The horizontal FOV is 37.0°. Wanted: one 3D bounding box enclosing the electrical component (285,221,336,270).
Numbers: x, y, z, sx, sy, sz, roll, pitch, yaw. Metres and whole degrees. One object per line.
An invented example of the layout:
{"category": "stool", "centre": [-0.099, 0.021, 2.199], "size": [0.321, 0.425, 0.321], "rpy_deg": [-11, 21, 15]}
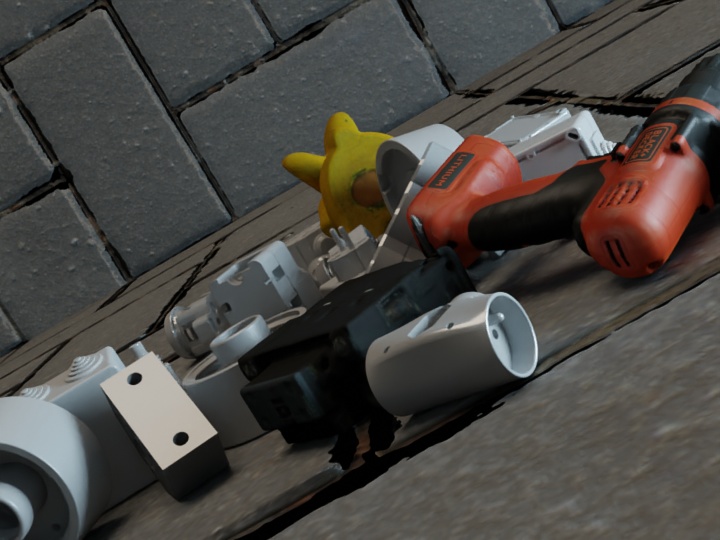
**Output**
{"category": "electrical component", "centre": [-0.044, -0.020, 1.151], "size": [0.080, 0.051, 0.080], "rpy_deg": [-30, 9, 5]}

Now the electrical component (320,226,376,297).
{"category": "electrical component", "centre": [0.000, 0.000, 0.823], "size": [0.047, 0.075, 0.083], "rpy_deg": [-34, 9, -20]}

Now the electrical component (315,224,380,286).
{"category": "electrical component", "centre": [-0.004, 0.000, 0.909], "size": [0.055, 0.066, 0.048], "rpy_deg": [-36, 43, 14]}

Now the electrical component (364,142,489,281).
{"category": "electrical component", "centre": [0.054, -0.018, 0.760], "size": [0.138, 0.074, 0.052], "rpy_deg": [-64, 0, -20]}

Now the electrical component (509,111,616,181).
{"category": "electrical component", "centre": [0.148, -0.072, 0.786], "size": [0.096, 0.061, 0.061], "rpy_deg": [-26, 10, 28]}

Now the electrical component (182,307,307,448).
{"category": "electrical component", "centre": [-0.070, 0.066, 0.735], "size": [0.108, 0.060, 0.108], "rpy_deg": [-29, 9, 5]}

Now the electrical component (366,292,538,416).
{"category": "electrical component", "centre": [0.054, 0.036, 0.555], "size": [0.077, 0.043, 0.079], "rpy_deg": [-24, 11, 36]}

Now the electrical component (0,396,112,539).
{"category": "electrical component", "centre": [-0.215, 0.140, 0.665], "size": [0.108, 0.108, 0.060], "rpy_deg": [-28, 15, 15]}

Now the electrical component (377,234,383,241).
{"category": "electrical component", "centre": [0.011, -0.005, 0.953], "size": [0.061, 0.035, 0.035], "rpy_deg": [-32, 9, 6]}

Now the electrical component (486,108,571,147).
{"category": "electrical component", "centre": [0.153, -0.099, 0.944], "size": [0.062, 0.061, 0.096], "rpy_deg": [-34, 17, -23]}

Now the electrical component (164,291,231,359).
{"category": "electrical component", "centre": [-0.160, 0.056, 1.092], "size": [0.057, 0.058, 0.078], "rpy_deg": [-24, 11, 19]}

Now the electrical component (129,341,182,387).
{"category": "electrical component", "centre": [-0.184, 0.092, 0.956], "size": [0.035, 0.061, 0.035], "rpy_deg": [-30, 9, 5]}

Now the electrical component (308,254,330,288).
{"category": "electrical component", "centre": [-0.035, 0.003, 1.053], "size": [0.035, 0.035, 0.061], "rpy_deg": [-33, 6, -13]}

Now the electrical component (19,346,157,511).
{"category": "electrical component", "centre": [-0.183, 0.112, 0.731], "size": [0.100, 0.099, 0.048], "rpy_deg": [-31, 22, -5]}

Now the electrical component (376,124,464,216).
{"category": "electrical component", "centre": [0.068, -0.072, 0.916], "size": [0.060, 0.108, 0.108], "rpy_deg": [-27, 7, -21]}

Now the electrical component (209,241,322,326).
{"category": "electrical component", "centre": [-0.063, 0.030, 0.814], "size": [0.050, 0.089, 0.055], "rpy_deg": [-26, 10, 25]}
